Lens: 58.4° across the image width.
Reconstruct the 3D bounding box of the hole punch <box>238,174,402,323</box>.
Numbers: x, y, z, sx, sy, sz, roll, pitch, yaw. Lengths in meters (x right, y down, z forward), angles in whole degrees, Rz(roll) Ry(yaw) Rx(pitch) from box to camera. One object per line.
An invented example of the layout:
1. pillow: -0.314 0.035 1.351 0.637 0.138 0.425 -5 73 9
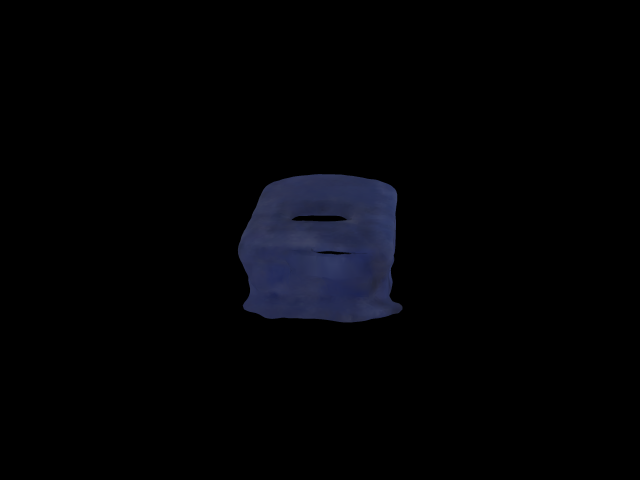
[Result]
1. hole punch: 0.004 0.001 0.400 0.108 0.091 0.101 1 9 8
